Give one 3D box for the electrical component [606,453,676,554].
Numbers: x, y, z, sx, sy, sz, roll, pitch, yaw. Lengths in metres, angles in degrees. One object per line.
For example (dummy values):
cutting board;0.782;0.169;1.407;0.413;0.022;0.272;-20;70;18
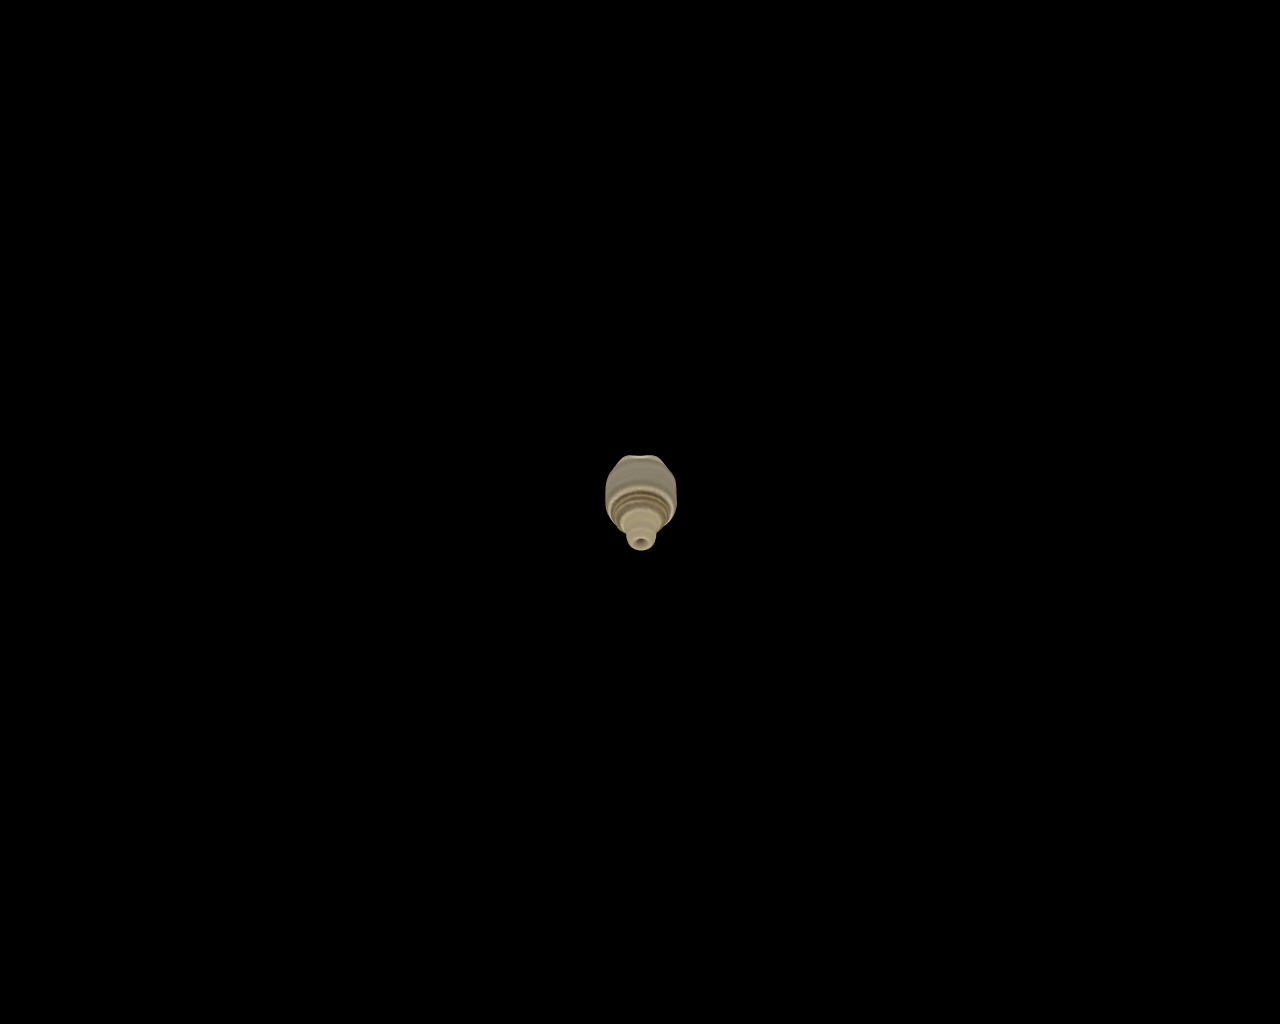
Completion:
electrical component;0.001;-0.003;0.650;0.043;0.062;0.043;0;-45;0
